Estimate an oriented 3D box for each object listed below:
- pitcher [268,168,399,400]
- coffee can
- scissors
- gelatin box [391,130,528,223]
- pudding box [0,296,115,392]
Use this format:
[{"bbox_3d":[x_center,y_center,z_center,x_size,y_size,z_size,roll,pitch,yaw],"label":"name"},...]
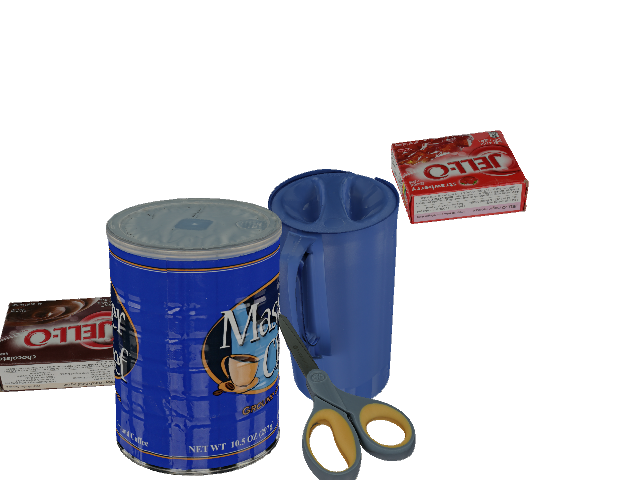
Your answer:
[{"bbox_3d":[0.013,0.060,1.129,0.149,0.243,0.145,-13,33,-15],"label":"pitcher"},{"bbox_3d":[-0.075,0.055,0.647,0.103,0.140,0.103,1,18,0],"label":"coffee can"},{"bbox_3d":[0.018,0.118,0.861,0.096,0.016,0.202,-4,35,-4],"label":"scissors"},{"bbox_3d":[0.103,-0.049,0.798,0.089,0.030,0.073,-7,37,-4],"label":"gelatin box"},{"bbox_3d":[-0.231,0.093,0.968,0.113,0.039,0.090,-5,33,-2],"label":"pudding box"}]
